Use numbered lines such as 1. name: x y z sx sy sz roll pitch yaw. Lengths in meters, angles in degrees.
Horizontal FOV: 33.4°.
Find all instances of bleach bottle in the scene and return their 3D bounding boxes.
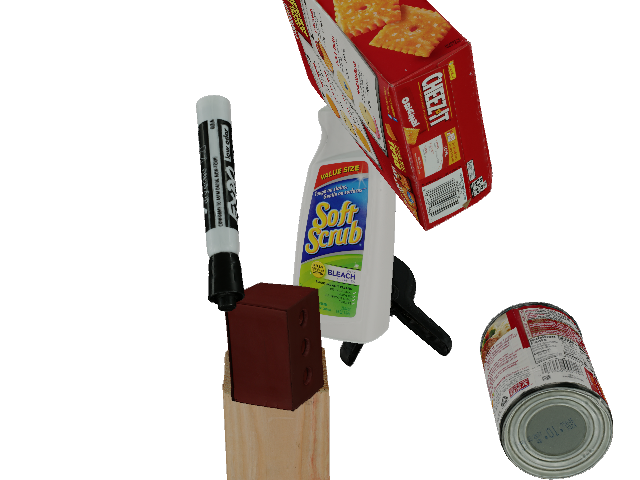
1. bleach bottle: 0.021 -0.033 1.011 0.103 0.251 0.068 11 20 27

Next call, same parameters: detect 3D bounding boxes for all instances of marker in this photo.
1. marker: -0.053 -0.020 0.564 0.020 0.121 0.020 -5 -23 -3

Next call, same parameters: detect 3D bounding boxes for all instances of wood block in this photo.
1. wood block: -0.037 0.206 0.944 0.090 0.206 0.091 -1 19 -3

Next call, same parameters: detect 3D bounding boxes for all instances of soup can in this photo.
1. soup can: 0.139 0.091 0.664 0.068 0.068 0.102 0 24 2

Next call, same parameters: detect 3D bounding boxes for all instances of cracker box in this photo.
1. cracker box: 0.045 -0.137 0.825 0.072 0.214 0.164 -29 -39 -6

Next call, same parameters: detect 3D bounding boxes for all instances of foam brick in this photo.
1. foam brick: -0.032 0.075 0.768 0.051 0.078 0.052 4 17 27

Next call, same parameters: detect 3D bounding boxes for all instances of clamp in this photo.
1. clamp: 0.082 0.071 1.188 0.120 0.171 0.039 4 -43 -3
